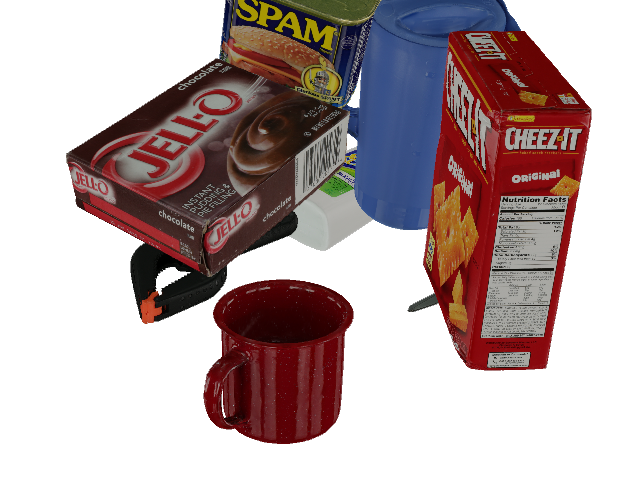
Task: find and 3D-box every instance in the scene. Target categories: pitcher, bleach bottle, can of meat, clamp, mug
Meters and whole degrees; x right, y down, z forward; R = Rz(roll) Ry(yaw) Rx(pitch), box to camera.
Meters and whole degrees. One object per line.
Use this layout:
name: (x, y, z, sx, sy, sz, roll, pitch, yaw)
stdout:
pitcher: (0.086, -0.132, 1.044, 0.144, 0.243, 0.149, -22, 51, -27)
bleach bottle: (0.059, -0.078, 1.264, 0.103, 0.068, 0.250, 29, 46, 34)
can of meat: (-0.017, -0.142, 0.714, 0.102, 0.057, 0.084, 21, -41, 7)
clamp: (-0.137, 0.006, 1.067, 0.165, 0.036, 0.209, 19, 39, 16)
mug: (-0.033, 0.087, 0.714, 0.093, 0.081, 0.117, 19, 30, 33)

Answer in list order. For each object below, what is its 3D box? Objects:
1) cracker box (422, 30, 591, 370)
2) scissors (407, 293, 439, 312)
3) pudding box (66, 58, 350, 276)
cracker box: (0.133, -0.033, 0.817, 0.072, 0.214, 0.164, -2, 30, -7)
scissors: (0.152, 0.028, 1.095, 0.201, 0.016, 0.096, -7, 41, -28)
pudding box: (-0.053, -0.040, 0.528, 0.090, 0.039, 0.113, 26, 45, 27)
